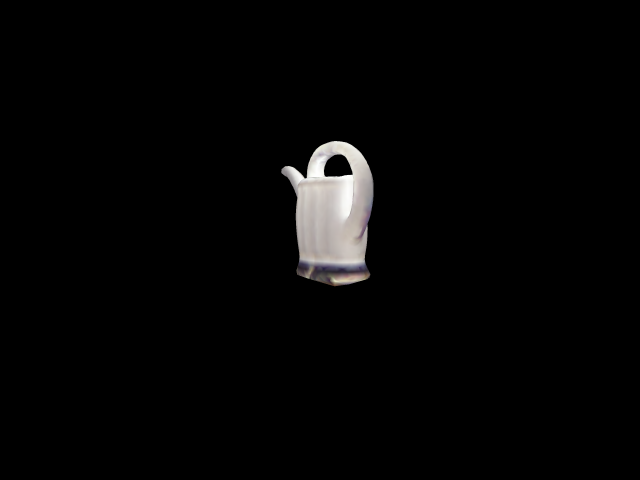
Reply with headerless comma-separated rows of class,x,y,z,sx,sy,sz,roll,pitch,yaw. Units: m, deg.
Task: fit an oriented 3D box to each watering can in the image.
watering can,0.003,-0.043,0.850,0.104,0.224,0.348,0,2,-21
